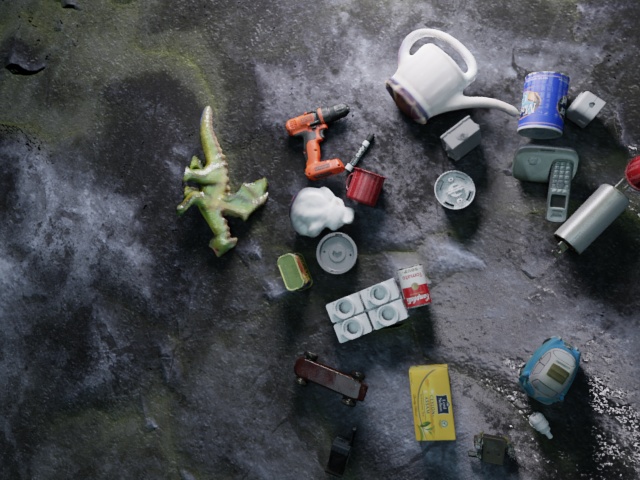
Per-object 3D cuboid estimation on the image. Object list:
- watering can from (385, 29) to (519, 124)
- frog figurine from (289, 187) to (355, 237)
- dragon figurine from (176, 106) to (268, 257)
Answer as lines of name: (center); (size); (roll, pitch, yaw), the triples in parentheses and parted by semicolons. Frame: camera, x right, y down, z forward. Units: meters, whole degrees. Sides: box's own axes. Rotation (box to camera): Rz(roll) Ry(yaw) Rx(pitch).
watering can: (0.317, -0.384, 1.318); (0.223, 0.103, 0.350); (-42, 77, 7)
frog figurine: (0.004, -0.068, 1.353); (0.160, 0.120, 0.139); (17, 70, 25)
dragon figurine: (-0.263, -0.156, 1.447); (0.242, 0.122, 0.410); (14, 90, -4)
